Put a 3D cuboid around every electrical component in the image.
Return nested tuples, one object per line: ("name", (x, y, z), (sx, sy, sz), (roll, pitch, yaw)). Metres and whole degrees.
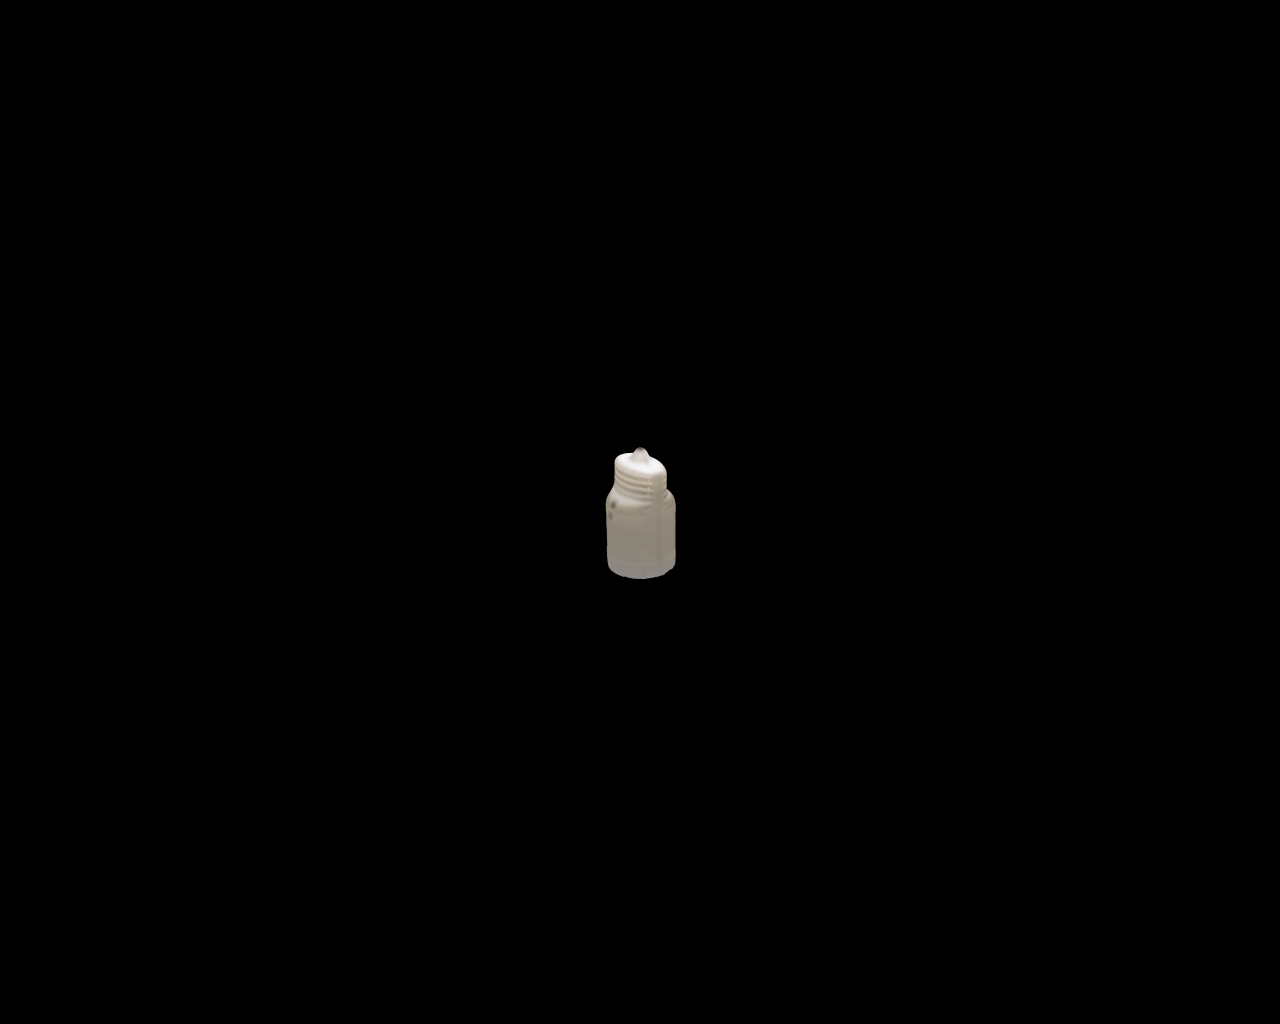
("electrical component", (0.001, -0.003, 0.650), (0.043, 0.080, 0.043), (0, 24, 0))
